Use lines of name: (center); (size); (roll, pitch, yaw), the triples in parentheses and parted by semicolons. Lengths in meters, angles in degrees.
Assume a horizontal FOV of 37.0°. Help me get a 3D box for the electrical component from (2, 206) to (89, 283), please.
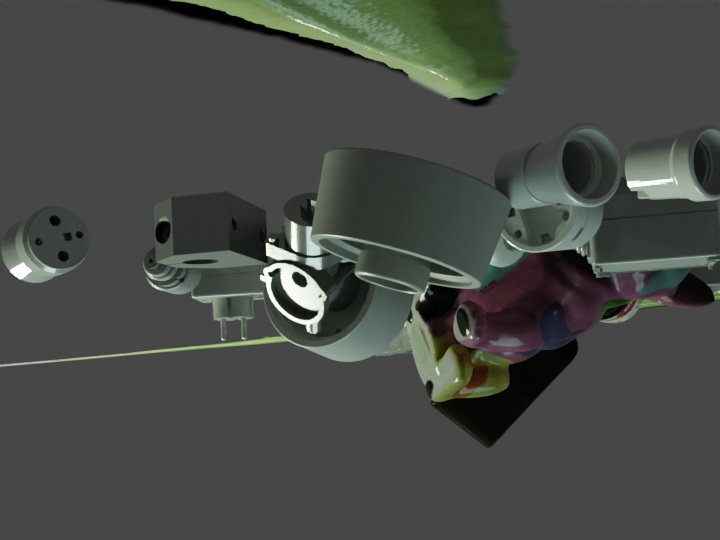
electrical component: (-0.210, -0.017, 0.718); (0.045, 0.045, 0.055); (1, 171, -34)

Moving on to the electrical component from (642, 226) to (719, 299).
electrical component: (0.274, -0.011, 0.912); (0.108, 0.060, 0.108); (-3, 173, 0)

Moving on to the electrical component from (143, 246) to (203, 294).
electrical component: (-0.156, -0.003, 0.874); (0.040, 0.040, 0.078); (-4, 173, 9)

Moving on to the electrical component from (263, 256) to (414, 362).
electrical component: (-0.021, 0.011, 0.790); (0.108, 0.108, 0.060); (-7, 166, 30)

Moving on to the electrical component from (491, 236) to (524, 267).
electrical component: (0.086, -0.031, 0.752); (0.048, 0.048, 0.062); (3, -168, -41)

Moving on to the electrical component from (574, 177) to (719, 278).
electrical component: (0.187, -0.030, 0.716); (0.096, 0.061, 0.062); (-5, 173, 13)

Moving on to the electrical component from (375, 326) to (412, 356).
electrical component: (0.052, 0.039, 1.110); (0.062, 0.089, 0.150); (-1, 173, -14)

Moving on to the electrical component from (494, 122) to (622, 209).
electrical component: (0.104, -0.053, 0.583); (0.044, 0.044, 0.065); (1, 177, -28)

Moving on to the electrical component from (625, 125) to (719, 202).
electrical component: (0.175, -0.057, 0.591); (0.040, 0.040, 0.046); (2, 178, -36)

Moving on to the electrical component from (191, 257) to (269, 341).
electrical component: (-0.115, 0.025, 0.972); (0.066, 0.076, 0.047); (-4, 173, 3)

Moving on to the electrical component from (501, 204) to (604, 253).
electrical component: (0.117, -0.038, 0.658); (0.055, 0.055, 0.047); (-8, 175, 34)

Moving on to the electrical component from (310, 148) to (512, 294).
electrical component: (0.024, -0.021, 0.597); (0.108, 0.060, 0.108); (16, 172, 2)
